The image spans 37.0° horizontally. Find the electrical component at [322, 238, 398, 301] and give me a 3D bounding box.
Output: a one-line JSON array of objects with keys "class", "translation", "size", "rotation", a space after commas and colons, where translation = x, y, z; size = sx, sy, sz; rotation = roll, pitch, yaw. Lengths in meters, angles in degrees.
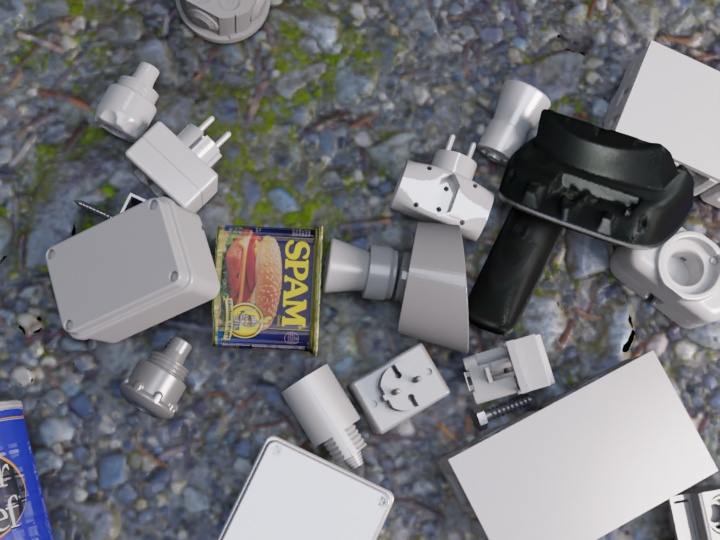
[{"class": "electrical component", "translation": [0.000, 0.000, 0.871], "size": [0.055, 0.045, 0.045], "rotation": [9, 79, -5]}]

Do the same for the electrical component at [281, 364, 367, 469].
[{"class": "electrical component", "translation": [-0.023, 0.120, 0.849], "size": [0.043, 0.043, 0.081], "rotation": [-31, 85, -11]}]

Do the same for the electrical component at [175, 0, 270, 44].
[{"class": "electrical component", "translation": [-0.114, -0.234, 0.896], "size": [0.080, 0.051, 0.080], "rotation": [1, 80, -6]}]

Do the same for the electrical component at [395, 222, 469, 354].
[{"class": "electrical component", "translation": [0.062, 0.012, 0.851], "size": [0.064, 0.099, 0.099], "rotation": [11, 79, 2]}]

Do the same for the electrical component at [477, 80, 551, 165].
[{"class": "electrical component", "translation": [0.127, -0.122, 0.909], "size": [0.044, 0.044, 0.065], "rotation": [28, 83, -1]}]

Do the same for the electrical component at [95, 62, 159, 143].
[{"class": "electrical component", "translation": [-0.185, -0.139, 0.875], "size": [0.043, 0.043, 0.062], "rotation": [26, 77, -2]}]

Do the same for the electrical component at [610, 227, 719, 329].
[{"class": "electrical component", "translation": [0.264, 0.001, 0.893], "size": [0.095, 0.059, 0.053], "rotation": [37, 78, 1]}]

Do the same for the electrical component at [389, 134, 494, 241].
[{"class": "electrical component", "translation": [0.073, -0.074, 0.893], "size": [0.077, 0.043, 0.079], "rotation": [21, 79, -3]}]

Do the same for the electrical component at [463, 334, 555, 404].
[{"class": "electrical component", "translation": [0.118, 0.080, 0.859], "size": [0.064, 0.081, 0.042], "rotation": [-17, 82, 14]}]

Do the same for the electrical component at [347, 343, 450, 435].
[{"class": "electrical component", "translation": [0.032, 0.092, 0.842], "size": [0.066, 0.076, 0.047], "rotation": [-29, 85, -10]}]

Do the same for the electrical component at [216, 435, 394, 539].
[{"class": "electrical component", "translation": [-0.046, 0.198, 0.826], "size": [0.109, 0.056, 0.108], "rotation": [26, 78, -1]}]

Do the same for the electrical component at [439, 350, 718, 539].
[{"class": "electrical component", "translation": [0.170, 0.155, 0.855], "size": [0.186, 0.060, 0.105], "rotation": [-26, 84, -10]}]

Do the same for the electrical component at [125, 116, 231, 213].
[{"class": "electrical component", "translation": [-0.139, -0.092, 0.870], "size": [0.066, 0.047, 0.076], "rotation": [43, 76, 2]}]

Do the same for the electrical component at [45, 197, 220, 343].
[{"class": "electrical component", "translation": [-0.174, 0.001, 0.820], "size": [0.113, 0.057, 0.078], "rotation": [-24, 72, 15]}]

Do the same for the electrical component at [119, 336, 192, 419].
[{"class": "electrical component", "translation": [-0.155, 0.082, 0.841], "size": [0.048, 0.048, 0.062], "rotation": [30, 71, -1]}]

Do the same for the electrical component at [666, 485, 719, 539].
[{"class": "electrical component", "translation": [0.289, 0.234, 0.854], "size": [0.079, 0.063, 0.121], "rotation": [-9, 81, -8]}]

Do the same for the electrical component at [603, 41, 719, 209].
[{"class": "electrical component", "translation": [0.289, -0.116, 0.915], "size": [0.150, 0.061, 0.089], "rotation": [24, 78, -2]}]
